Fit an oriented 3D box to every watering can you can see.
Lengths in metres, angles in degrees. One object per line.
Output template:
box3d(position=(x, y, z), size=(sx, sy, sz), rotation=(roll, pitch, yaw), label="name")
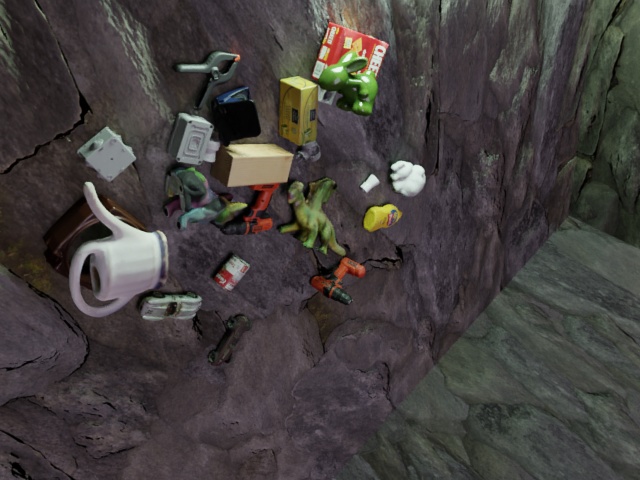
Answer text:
box3d(position=(-0.451, 0.024, 1.178), size=(0.226, 0.105, 0.341), rotation=(-10, 124, -44), label="watering can")

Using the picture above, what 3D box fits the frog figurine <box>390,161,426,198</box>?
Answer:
box3d(position=(0.336, -0.241, 1.963), size=(0.137, 0.125, 0.156), rotation=(-28, 151, -3), label="frog figurine")

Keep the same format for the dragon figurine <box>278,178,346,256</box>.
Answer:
box3d(position=(0.005, -0.088, 1.739), size=(0.407, 0.123, 0.242), rotation=(19, 94, -52), label="dragon figurine")
